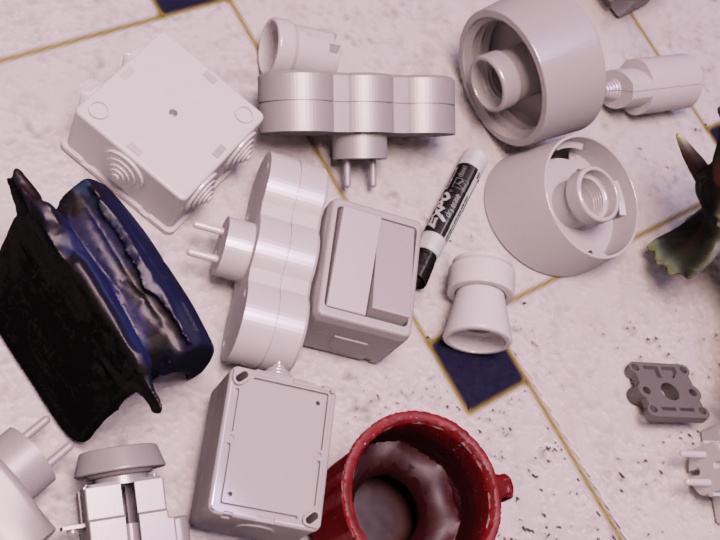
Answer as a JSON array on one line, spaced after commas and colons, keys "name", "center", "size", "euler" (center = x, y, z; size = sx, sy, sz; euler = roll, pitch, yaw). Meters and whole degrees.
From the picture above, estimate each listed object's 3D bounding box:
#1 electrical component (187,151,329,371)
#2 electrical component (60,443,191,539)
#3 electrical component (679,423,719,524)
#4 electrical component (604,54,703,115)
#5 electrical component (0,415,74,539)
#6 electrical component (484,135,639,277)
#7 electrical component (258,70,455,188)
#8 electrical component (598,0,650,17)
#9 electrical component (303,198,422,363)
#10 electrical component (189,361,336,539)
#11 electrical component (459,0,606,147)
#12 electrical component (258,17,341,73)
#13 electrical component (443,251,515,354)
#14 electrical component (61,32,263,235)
[{"name": "electrical component", "center": [-0.067, -0.010, 0.649], "size": [0.074, 0.052, 0.138], "euler": [16, 63, -16]}, {"name": "electrical component", "center": [-0.126, 0.123, 0.571], "size": [0.066, 0.048, 0.055], "euler": [-4, 77, -24]}, {"name": "electrical component", "center": [0.248, 0.133, 0.720], "size": [0.077, 0.047, 0.065], "euler": [6, 66, -20]}, {"name": "electrical component", "center": [0.220, -0.142, 0.832], "size": [0.081, 0.043, 0.043], "euler": [-11, 72, -26]}, {"name": "electrical component", "center": [-0.185, 0.108, 0.553], "size": [0.077, 0.043, 0.079], "euler": [47, 59, 2]}, {"name": "electrical component", "center": [0.146, -0.046, 0.761], "size": [0.099, 0.064, 0.099], "euler": [10, 71, -32]}, {"name": "electrical component", "center": [0.000, -0.091, 0.714], "size": [0.138, 0.052, 0.073], "euler": [-2, 94, -24]}, {"name": "electrical component", "center": [0.203, -0.272, 0.871], "size": [0.079, 0.063, 0.121], "euler": [-30, 81, -30]}, {"name": "electrical component", "center": [0.000, 0.000, 0.667], "size": [0.062, 0.061, 0.096], "euler": [15, 63, -16]}, {"name": "electrical component", "center": [-0.055, 0.099, 0.601], "size": [0.062, 0.061, 0.096], "euler": [15, 63, -16]}, {"name": "electrical component", "center": [0.112, -0.138, 0.751], "size": [0.060, 0.108, 0.108], "euler": [-24, 78, -23]}, {"name": "electrical component", "center": [-0.041, -0.147, 0.728], "size": [0.046, 0.040, 0.040], "euler": [4, 66, -26]}, {"name": "electrical component", "center": [0.078, 0.021, 0.700], "size": [0.045, 0.045, 0.055], "euler": [15, 62, -16]}, {"name": "electrical component", "center": [-0.120, -0.086, 0.663], "size": [0.100, 0.048, 0.099], "euler": [40, 60, -3]}]
